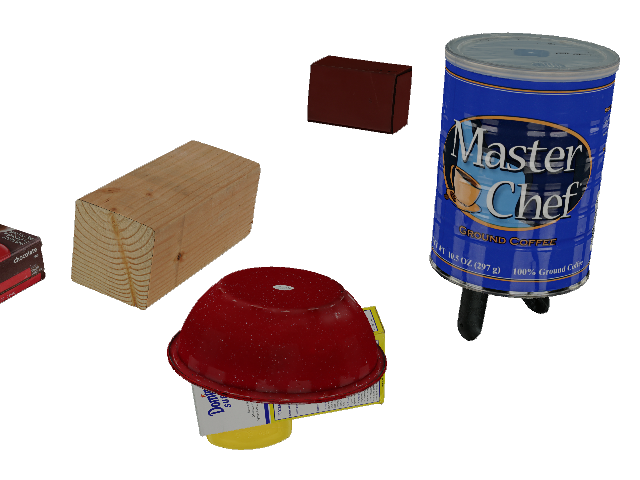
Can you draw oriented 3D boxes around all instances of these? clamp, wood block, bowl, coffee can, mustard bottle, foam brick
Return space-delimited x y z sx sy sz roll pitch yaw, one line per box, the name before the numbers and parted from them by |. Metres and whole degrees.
clamp | 0.157 0.010 1.021 0.039 0.171 0.120 -15 9 46
wood block | -0.152 -0.022 1.084 0.090 0.091 0.205 20 28 18
bowl | -0.029 0.059 0.773 0.162 0.055 0.162 4 17 -1
coffee can | 0.123 -0.049 0.660 0.103 0.140 0.103 2 22 -1
mustard bottle | -0.090 0.163 1.248 0.096 0.058 0.191 -5 29 -5
foam brick | 0.033 -0.125 0.909 0.078 0.051 0.053 11 20 18

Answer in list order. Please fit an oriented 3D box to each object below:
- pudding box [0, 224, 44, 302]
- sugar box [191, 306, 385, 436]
pudding box | -0.266 0.017 0.751 0.114 0.039 0.089 14 29 29
sugar box | -0.030 0.119 0.973 0.176 0.093 0.048 -7 36 -6
